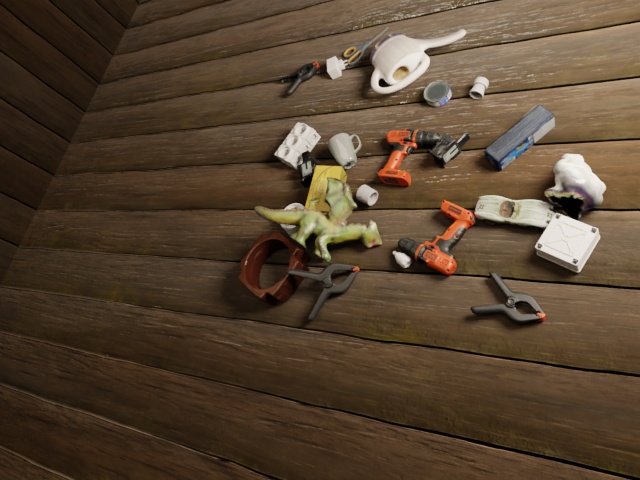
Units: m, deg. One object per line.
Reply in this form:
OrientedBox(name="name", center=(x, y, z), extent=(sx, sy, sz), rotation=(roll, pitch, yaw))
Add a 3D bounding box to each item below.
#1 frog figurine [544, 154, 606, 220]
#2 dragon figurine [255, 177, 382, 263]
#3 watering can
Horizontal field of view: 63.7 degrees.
OrientedBox(name="frog figurine", center=(0.648, -0.152, 1.288), extent=(0.138, 0.120, 0.162), rotation=(29, 69, 5))
OrientedBox(name="dragon figurine", center=(0.005, -0.080, 1.585), extent=(0.413, 0.121, 0.242), rotation=(35, 91, 17))
OrientedBox(name="watering can", center=(0.309, -0.638, 1.766), extent=(0.346, 0.102, 0.229), rotation=(-36, 51, 10))
